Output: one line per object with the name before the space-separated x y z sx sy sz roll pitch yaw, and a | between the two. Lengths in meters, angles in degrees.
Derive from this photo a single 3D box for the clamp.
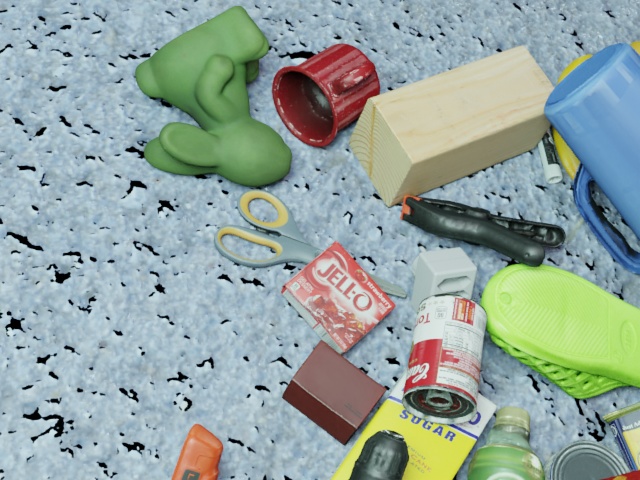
clamp | 0.171 -0.014 1.106 0.172 0.039 0.120 22 13 28

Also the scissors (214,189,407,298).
scissors | -0.007 0.001 1.086 0.201 0.016 0.096 9 61 -11

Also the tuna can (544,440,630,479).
tuna can | 0.254 0.237 1.020 0.086 0.034 0.086 6 61 -12

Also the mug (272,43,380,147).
mug | 0.016 -0.161 1.126 0.081 0.117 0.093 -36 96 -34

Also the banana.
banana | 0.302 -0.153 1.242 0.069 0.037 0.197 24 59 -2

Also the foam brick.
foam brick | 0.012 0.143 0.994 0.078 0.051 0.053 37 61 7

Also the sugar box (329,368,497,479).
sugar box | 0.082 0.197 0.988 0.093 0.048 0.176 35 60 5

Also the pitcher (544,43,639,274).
pitcher | 0.337 -0.074 1.099 0.149 0.145 0.243 -43 99 -1

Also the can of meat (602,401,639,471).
can of meat | 0.340 0.194 1.035 0.102 0.057 0.084 -25 70 13

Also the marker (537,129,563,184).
marker | 0.255 -0.121 1.222 0.020 0.020 0.121 0 63 -15

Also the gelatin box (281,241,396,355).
gelatin box | 0.017 0.057 1.044 0.073 0.030 0.089 -40 86 -22

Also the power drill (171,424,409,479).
power drill | -0.034 0.222 0.898 0.187 0.057 0.184 21 89 2

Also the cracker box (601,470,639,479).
cracker box | 0.280 0.326 0.897 0.163 0.072 0.214 -32 92 -49

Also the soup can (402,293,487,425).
soup can | 0.116 0.109 0.982 0.068 0.069 0.102 18 56 -6

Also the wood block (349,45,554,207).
wood block | 0.147 -0.125 1.154 0.205 0.091 0.090 -22 69 -24
